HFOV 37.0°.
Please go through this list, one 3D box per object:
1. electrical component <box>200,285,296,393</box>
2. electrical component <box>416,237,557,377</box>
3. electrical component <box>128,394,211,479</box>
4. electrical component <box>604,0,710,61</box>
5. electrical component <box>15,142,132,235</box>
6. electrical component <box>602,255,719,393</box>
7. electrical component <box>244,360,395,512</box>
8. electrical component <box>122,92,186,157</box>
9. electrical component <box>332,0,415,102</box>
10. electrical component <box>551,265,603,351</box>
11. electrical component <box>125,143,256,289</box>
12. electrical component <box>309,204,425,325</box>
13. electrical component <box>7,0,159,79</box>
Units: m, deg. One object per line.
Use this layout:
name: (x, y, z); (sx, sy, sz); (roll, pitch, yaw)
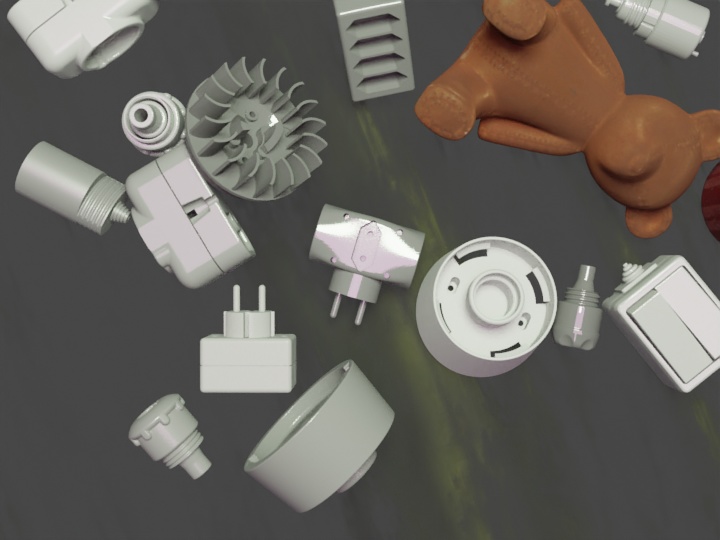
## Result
electrical component: (-0.081, 0.049, 0.788); (0.066, 0.047, 0.076); (0, 91, 1)
electrical component: (0.093, 0.026, 0.789); (0.099, 0.064, 0.099); (1, 78, -5)
electrical component: (-0.136, 0.126, 0.793); (0.048, 0.048, 0.062); (-39, 97, 1)
electrical component: (0.217, -0.183, 0.784); (0.078, 0.040, 0.040); (23, 91, 1)
electrical component: (-0.206, -0.057, 0.791); (0.081, 0.043, 0.043); (27, 91, 0)
electrical component: (0.223, 0.033, 0.775); (0.062, 0.061, 0.096); (-39, 90, 1)
electrical component: (-0.023, 0.123, 0.761); (0.108, 0.108, 0.060); (-44, 96, 1)
electrical component: (-0.152, -0.108, 0.780); (0.048, 0.062, 0.048); (0, 91, 1)
electrical component: (0.007, -0.180, 0.776); (0.047, 0.083, 0.075); (-11, 52, 1)
electrical component: (0.162, 0.027, 0.790); (0.035, 0.035, 0.061); (12, 88, 1)
electrical component: (-0.127, -0.036, 0.785); (0.059, 0.054, 0.095); (-31, 90, 1)
electrical component: (0.000, 0.000, 0.788); (0.077, 0.043, 0.079); (17, 91, 1)
electrical component: (-0.198, -0.186, 0.784); (0.095, 0.054, 0.059); (-37, 90, 1)
